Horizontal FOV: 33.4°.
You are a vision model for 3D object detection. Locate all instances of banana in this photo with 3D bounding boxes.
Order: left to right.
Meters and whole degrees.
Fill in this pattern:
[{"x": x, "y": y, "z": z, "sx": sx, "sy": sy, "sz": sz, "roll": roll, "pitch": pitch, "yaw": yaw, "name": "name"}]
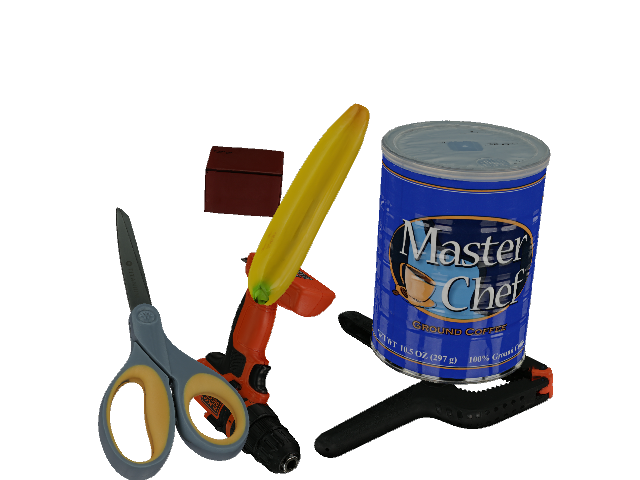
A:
[{"x": -0.012, "y": -0.020, "z": 0.849, "sx": 0.037, "sy": 0.197, "sz": 0.070, "roll": 34, "pitch": -28, "yaw": -16, "name": "banana"}]

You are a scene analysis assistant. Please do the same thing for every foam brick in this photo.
[{"x": -0.077, "y": -0.061, "z": 1.090, "sx": 0.078, "sy": 0.051, "sz": 0.053, "roll": 4, "pitch": 31, "yaw": 0, "name": "foam brick"}]

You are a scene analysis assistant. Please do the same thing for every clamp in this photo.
[{"x": 0.098, "y": 0.133, "z": 0.949, "sx": 0.210, "sy": 0.036, "sz": 0.164, "roll": 4, "pitch": 45, "yaw": 18, "name": "clamp"}]

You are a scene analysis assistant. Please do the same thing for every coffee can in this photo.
[{"x": 0.086, "y": 0.005, "z": 0.677, "sx": 0.103, "sy": 0.140, "sz": 0.103, "roll": 2, "pitch": 22, "yaw": -1, "name": "coffee can"}]

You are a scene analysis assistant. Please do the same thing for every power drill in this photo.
[{"x": -0.056, "y": 0.120, "z": 1.089, "sx": 0.057, "sy": 0.188, "sz": 0.185, "roll": 14, "pitch": 15, "yaw": -45, "name": "power drill"}]

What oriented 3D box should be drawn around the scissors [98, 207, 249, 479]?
[{"x": -0.090, "y": 0.059, "z": 0.658, "sx": 0.096, "sy": 0.201, "sz": 0.016, "roll": 12, "pitch": -46, "yaw": -13, "name": "scissors"}]
